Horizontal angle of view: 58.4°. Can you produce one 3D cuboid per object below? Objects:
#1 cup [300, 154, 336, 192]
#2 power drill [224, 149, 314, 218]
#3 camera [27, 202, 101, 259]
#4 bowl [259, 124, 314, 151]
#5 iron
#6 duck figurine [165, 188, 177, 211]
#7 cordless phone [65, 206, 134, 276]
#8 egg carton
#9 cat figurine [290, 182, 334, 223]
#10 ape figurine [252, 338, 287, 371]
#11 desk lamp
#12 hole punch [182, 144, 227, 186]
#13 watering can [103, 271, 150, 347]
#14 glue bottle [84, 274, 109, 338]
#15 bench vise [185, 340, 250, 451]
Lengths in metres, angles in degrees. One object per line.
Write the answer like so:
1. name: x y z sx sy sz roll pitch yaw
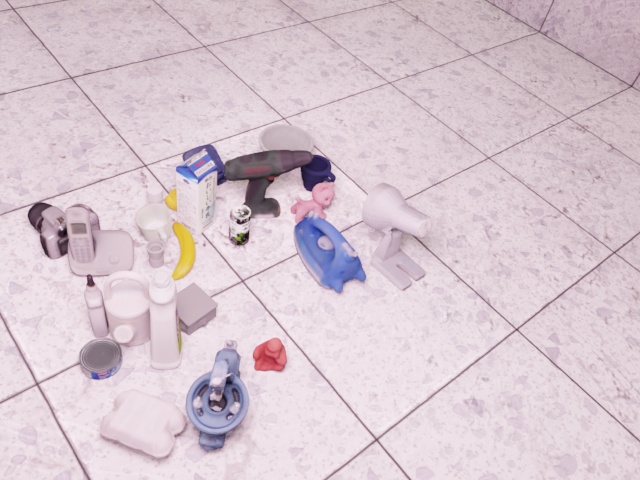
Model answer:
1. cup: -0.007 -0.181 1.665 0.117 0.095 0.092 34 50 19
2. power drill: -0.142 -0.156 1.534 0.230 0.208 0.075 -3 48 -15
3. camera: -0.636 -0.048 1.401 0.136 0.101 0.143 36 51 20
4. bowl: -0.106 -0.276 1.745 0.167 0.075 0.167 6 47 -7
5. iron: 0.013 0.005 1.465 0.119 0.141 0.257 -24 57 -29
6. duck figurine: -0.371 -0.134 1.548 0.105 0.086 0.077 -30 60 -33
7. cordless phone: -0.512 -0.003 1.329 0.148 0.185 0.094 -4 49 -16
8. egg carton: -0.341 0.356 1.114 0.150 0.069 0.107 19 47 5
9. cat figurine: -0.013 -0.114 1.586 0.128 0.118 0.067 -15 52 -24
10. ape figurine: -0.104 0.245 1.252 0.077 0.092 0.076 34 50 19
11. desk lamp: 0.199 -0.017 1.477 0.118 0.213 0.202 -31 60 -33
12. hole punch: -0.324 -0.206 1.622 0.109 0.091 0.101 -28 59 -32
13. watering can: -0.402 0.140 1.214 0.101 0.194 0.172 -16 53 -24
14. glue bottle: -0.479 0.131 1.220 0.037 0.173 0.078 -13 52 -22
15. bench vise: -0.203 0.274 1.116 0.122 0.220 0.207 -4 49 -15
